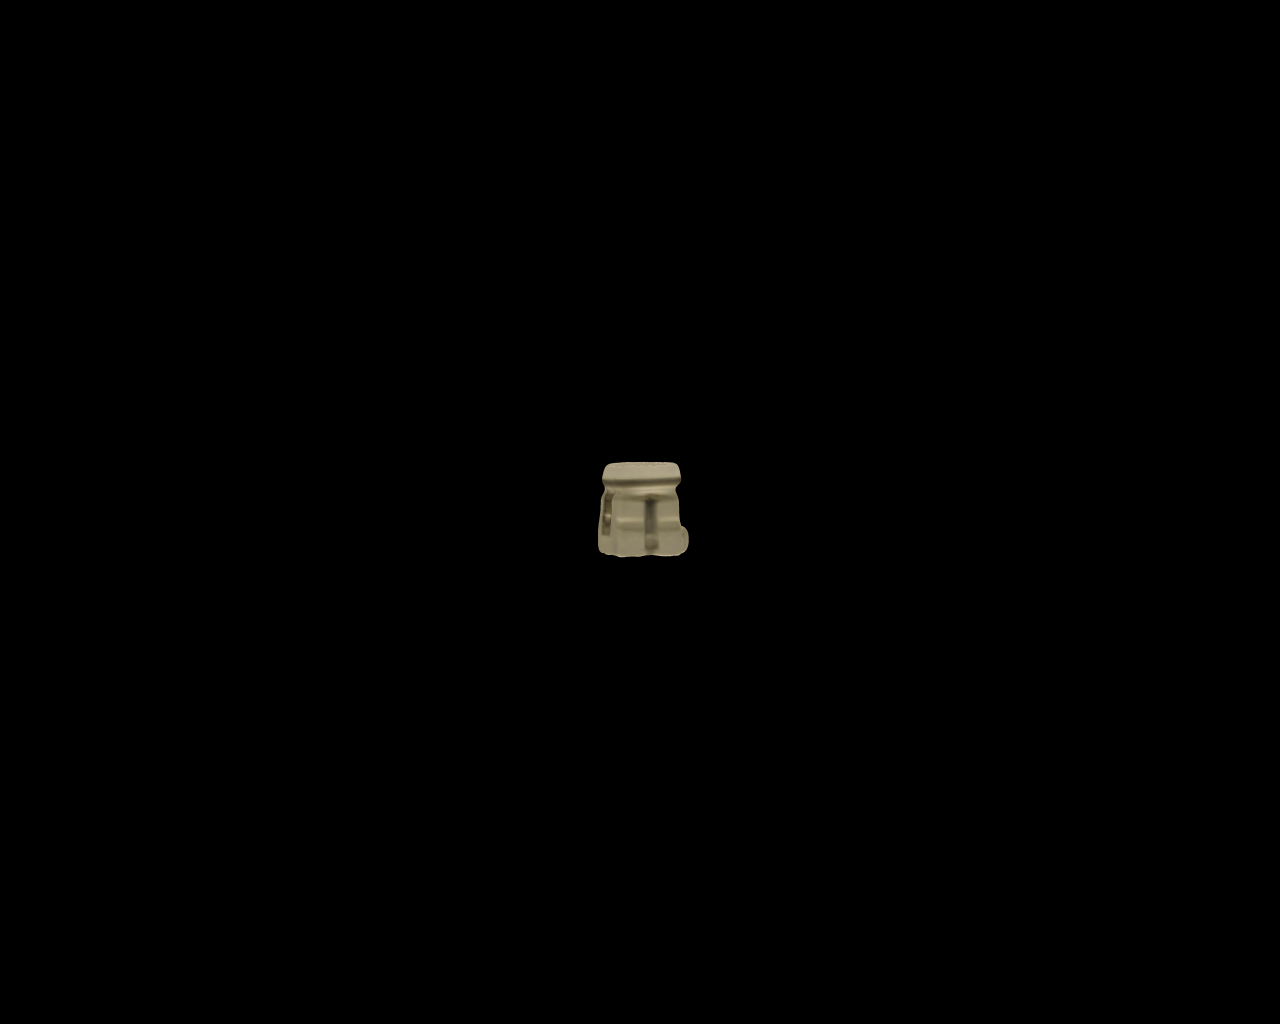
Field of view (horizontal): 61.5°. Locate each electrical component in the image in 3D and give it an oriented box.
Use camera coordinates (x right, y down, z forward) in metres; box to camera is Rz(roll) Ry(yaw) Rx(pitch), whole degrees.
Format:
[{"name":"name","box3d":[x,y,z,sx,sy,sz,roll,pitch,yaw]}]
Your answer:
[{"name":"electrical component","box3d":[0.001,-0.003,0.650,0.066,0.055,0.048,-2,4,-23]}]
